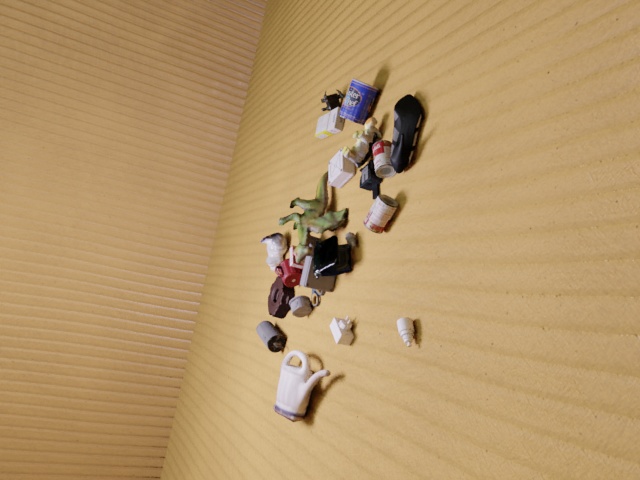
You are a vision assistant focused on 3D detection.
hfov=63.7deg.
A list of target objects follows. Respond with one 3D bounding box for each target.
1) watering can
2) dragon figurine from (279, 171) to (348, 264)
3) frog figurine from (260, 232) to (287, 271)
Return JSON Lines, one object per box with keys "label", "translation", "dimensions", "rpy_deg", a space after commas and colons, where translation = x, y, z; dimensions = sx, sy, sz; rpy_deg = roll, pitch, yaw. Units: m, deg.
{"label": "watering can", "translation": [-0.068, 0.491, 1.709], "dimensions": [0.103, 0.226, 0.346], "rpy_deg": [14, -8, -24]}
{"label": "dragon figurine", "translation": [0.006, -0.095, 1.894], "dimensions": [0.244, 0.415, 0.120], "rpy_deg": [19, -23, 40]}
{"label": "frog figurine", "translation": [-0.190, 0.052, 2.278], "dimensions": [0.124, 0.160, 0.136], "rpy_deg": [-24, -2, -40]}
